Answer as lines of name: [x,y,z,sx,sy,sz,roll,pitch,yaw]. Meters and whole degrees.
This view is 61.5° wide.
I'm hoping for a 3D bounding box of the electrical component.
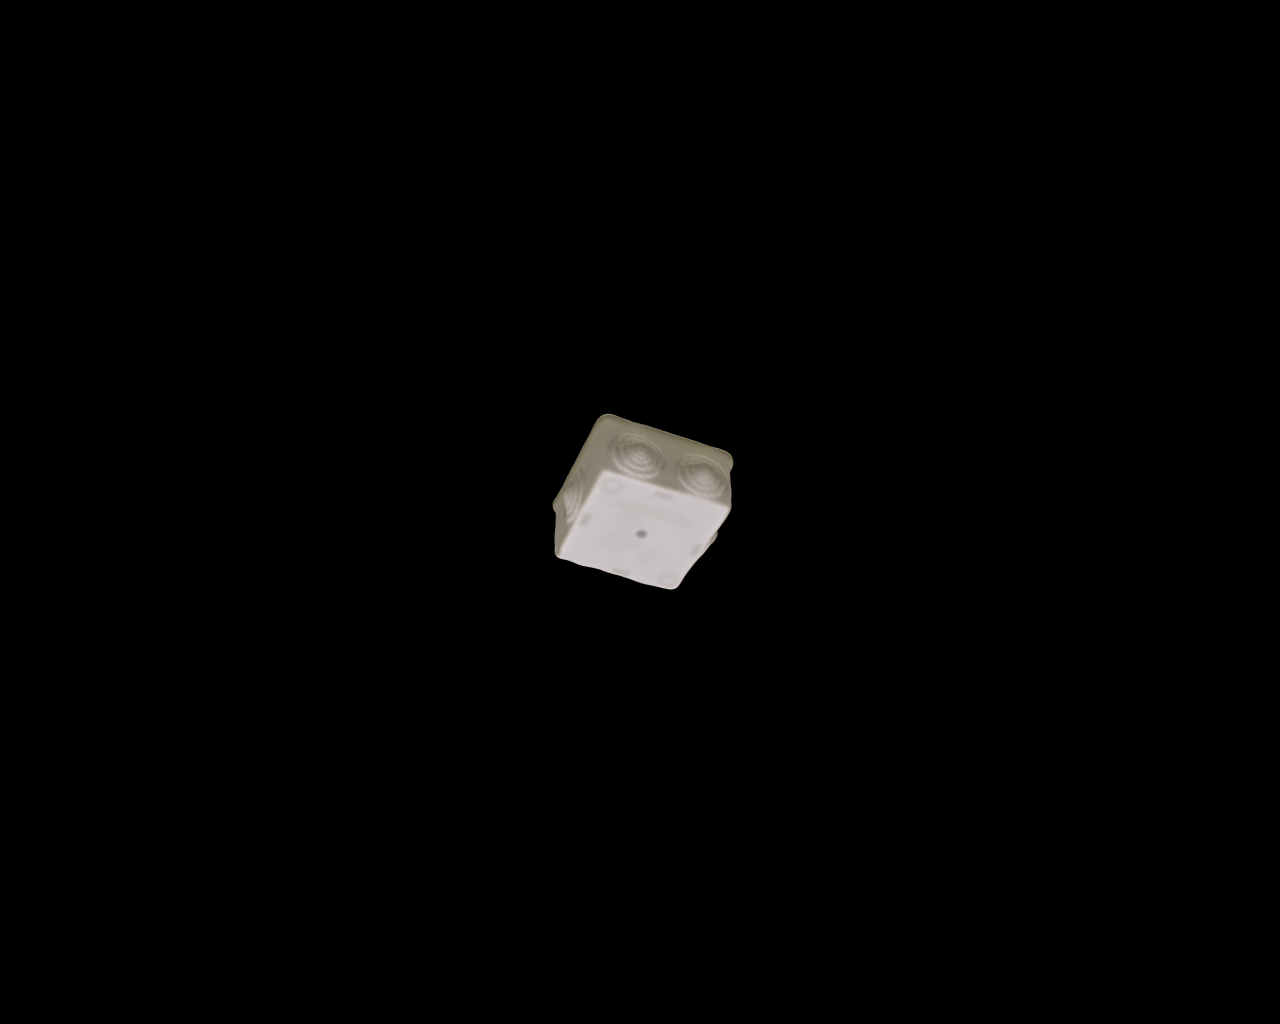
electrical component: [0.001,-0.003,0.650,0.100,0.048,0.099,17,-48,-16]
